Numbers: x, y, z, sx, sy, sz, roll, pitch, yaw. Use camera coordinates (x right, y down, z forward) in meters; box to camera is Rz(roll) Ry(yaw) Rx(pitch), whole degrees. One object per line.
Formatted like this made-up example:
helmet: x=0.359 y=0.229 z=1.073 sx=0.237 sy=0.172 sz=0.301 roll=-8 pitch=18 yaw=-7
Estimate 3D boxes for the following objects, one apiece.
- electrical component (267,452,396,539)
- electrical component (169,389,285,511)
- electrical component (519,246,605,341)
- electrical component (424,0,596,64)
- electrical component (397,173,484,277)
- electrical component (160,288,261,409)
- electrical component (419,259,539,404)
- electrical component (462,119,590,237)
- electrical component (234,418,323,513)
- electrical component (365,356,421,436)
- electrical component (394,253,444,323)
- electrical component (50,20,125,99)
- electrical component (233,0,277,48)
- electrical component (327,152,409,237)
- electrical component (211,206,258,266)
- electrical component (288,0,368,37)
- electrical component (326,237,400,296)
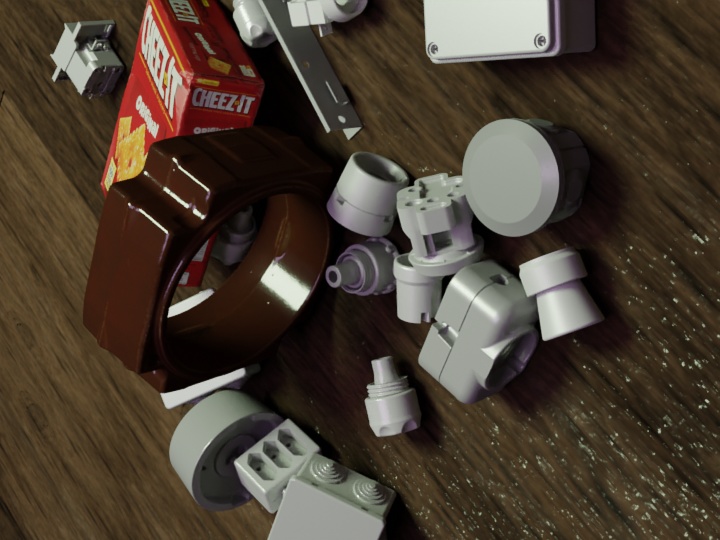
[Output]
electrical component: x=-0.024 y=0.216 z=0.931 sx=0.100 sy=0.048 sz=0.099 roll=25 pitch=120 yaw=8
electrical component: x=-0.125 y=0.162 z=1.000 sx=0.060 sy=0.108 sz=0.108 roll=36 pitch=123 yaw=40
electrical component: x=0.139 y=0.016 z=0.747 sx=0.045 sy=0.045 sz=0.055 roll=-26 pitch=81 yaw=45
electrical component: x=0.099 y=-0.197 z=0.725 sx=0.109 sy=0.056 sz=0.108 roll=6 pitch=104 yaw=43
electrical component: x=0.060 y=-0.032 z=0.796 sx=0.058 sy=0.078 sz=0.057 roll=-13 pitch=112 yaw=7
electrical component: x=-0.151 y=0.074 z=1.018 sx=0.100 sy=0.048 sz=0.099 roll=-25 pitch=81 yaw=14
electrical component: x=0.091 y=0.049 z=0.793 sx=0.059 sy=0.054 sz=0.095 roll=41 pitch=128 yaw=30
electrical component: x=0.115 y=-0.066 z=0.746 sx=0.080 sy=0.051 sz=0.080 roll=13 pitch=109 yaw=42
electrical component: x=-0.070 y=0.188 z=0.984 sx=0.047 sy=0.066 sz=0.076 roll=38 pitch=153 yaw=32
electrical component: x=0.025 y=0.102 z=0.881 sx=0.043 sy=0.043 sz=0.062 roll=-14 pitch=89 yaw=45
electrical component: x=0.046 y=0.014 z=0.841 sx=0.040 sy=0.040 sz=0.046 roll=18 pitch=117 yaw=40
electrical component: x=-0.276 y=-0.214 z=1.097 sx=0.063 sy=0.042 sz=0.081 roll=54 pitch=132 yaw=16
electrical component: x=-0.093 y=-0.223 z=0.922 sx=0.035 sy=0.035 sz=0.061 roll=-37 pitch=72 yaw=43
electrical component: x=0.008 y=-0.061 z=0.850 sx=0.055 sy=0.055 sz=0.047 roll=42 pitch=122 yaw=29
electrical component: x=-0.114 y=-0.037 z=0.976 sx=0.043 sy=0.043 sz=0.062 roll=54 pitch=142 yaw=21
electrical component: x=-0.026 y=-0.219 z=0.849 sx=0.055 sy=0.048 sz=0.066 roll=9 pitch=118 yaw=45
electrical component: x=0.000 y=0.000 z=0.866 sx=0.048 sy=0.062 sz=0.048 roll=13 pitch=109 yaw=42
